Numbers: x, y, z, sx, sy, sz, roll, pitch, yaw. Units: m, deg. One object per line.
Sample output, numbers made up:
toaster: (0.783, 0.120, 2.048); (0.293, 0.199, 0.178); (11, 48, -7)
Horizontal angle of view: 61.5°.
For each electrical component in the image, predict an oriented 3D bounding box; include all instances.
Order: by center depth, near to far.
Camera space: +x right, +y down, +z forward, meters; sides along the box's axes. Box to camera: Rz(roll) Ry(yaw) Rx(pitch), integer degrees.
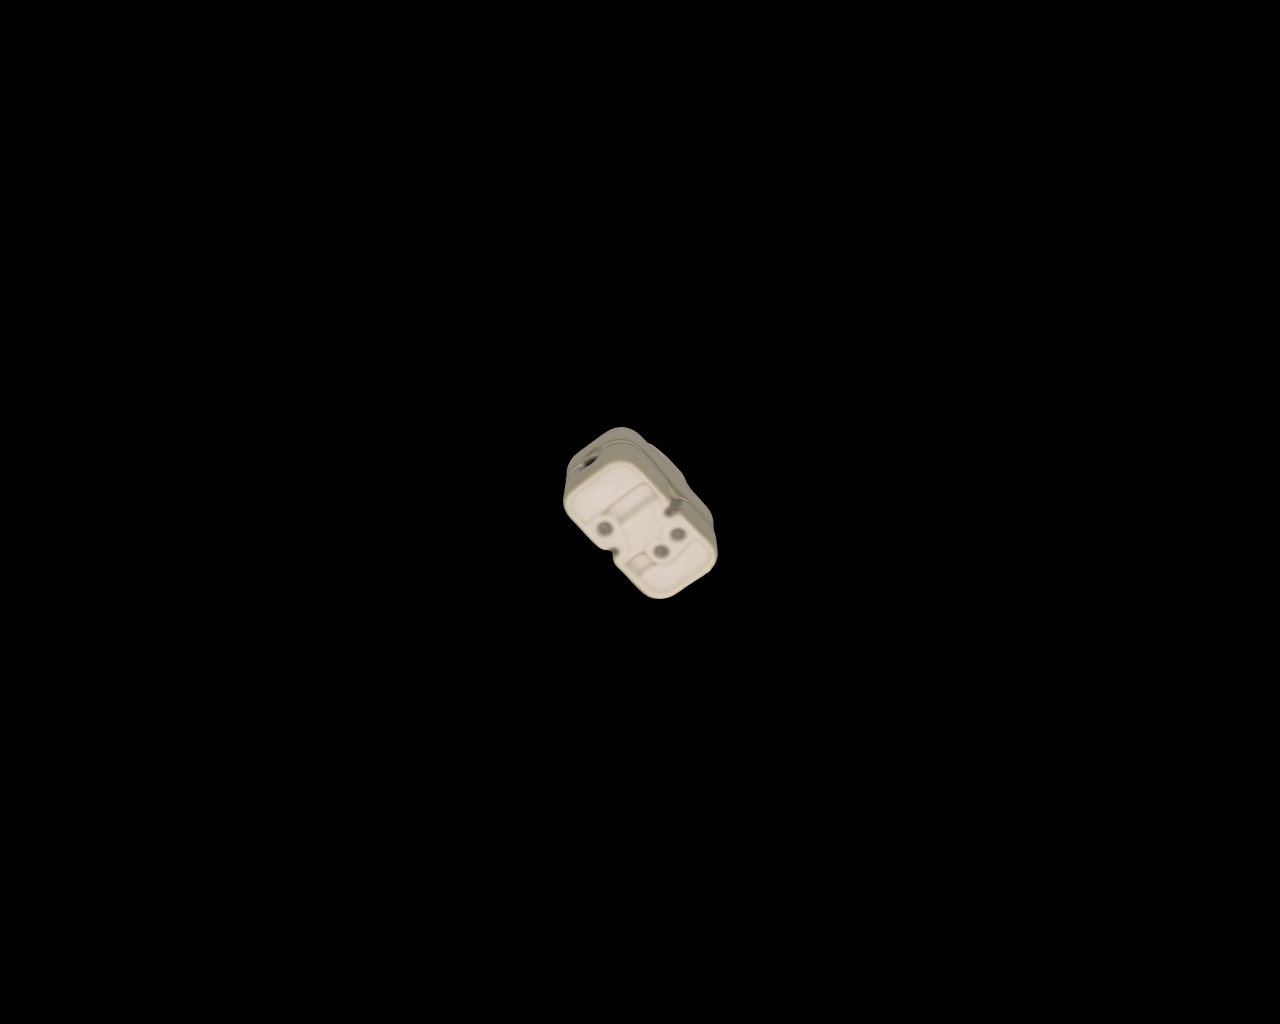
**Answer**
electrical component: (0.001, -0.003, 0.650); (0.053, 0.095, 0.059); (-36, 24, 18)
